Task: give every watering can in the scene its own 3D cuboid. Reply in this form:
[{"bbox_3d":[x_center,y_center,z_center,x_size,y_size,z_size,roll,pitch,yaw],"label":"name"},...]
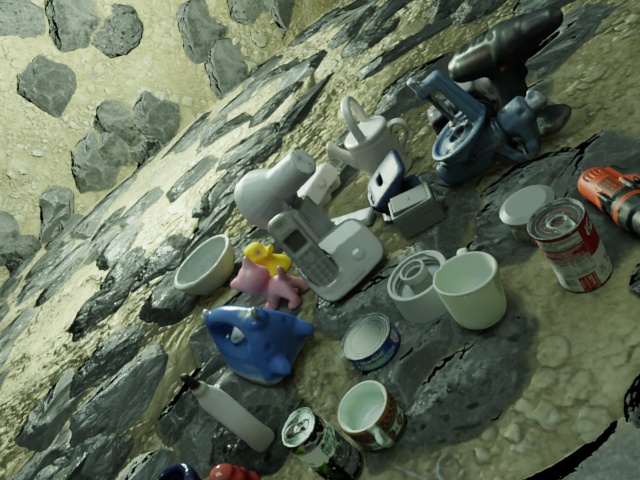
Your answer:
[{"bbox_3d":[0.094,-0.206,1.177,0.173,0.194,0.100,-35,28,10],"label":"watering can"}]

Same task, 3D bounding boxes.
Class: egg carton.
[{"bbox_3d":[-0.019,-0.110,1.313,0.107,0.069,0.150,-7,43,47],"label":"egg carton"}]

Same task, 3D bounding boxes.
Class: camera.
[{"bbox_3d":[0.279,-0.241,1.098,0.143,0.101,0.137,-27,31,24],"label":"camera"}]

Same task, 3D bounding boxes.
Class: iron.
[{"bbox_3d":[-0.136,0.160,0.989,0.257,0.142,0.119,-6,43,47],"label":"iron"}]

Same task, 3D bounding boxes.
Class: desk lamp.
[{"bbox_3d":[-0.035,-0.071,1.120,0.202,0.214,0.118,-19,35,36],"label":"desk lamp"}]

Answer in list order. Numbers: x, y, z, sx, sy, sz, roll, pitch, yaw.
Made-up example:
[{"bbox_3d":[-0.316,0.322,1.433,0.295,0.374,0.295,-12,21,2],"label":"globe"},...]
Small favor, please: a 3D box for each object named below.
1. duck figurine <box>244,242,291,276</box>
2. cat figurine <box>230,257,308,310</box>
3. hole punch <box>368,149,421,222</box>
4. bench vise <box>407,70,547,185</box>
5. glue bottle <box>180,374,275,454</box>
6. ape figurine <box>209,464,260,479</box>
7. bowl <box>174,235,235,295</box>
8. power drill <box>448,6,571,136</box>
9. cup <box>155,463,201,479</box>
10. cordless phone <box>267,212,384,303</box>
[{"bbox_3d":[-0.125,0.043,1.205,0.104,0.086,0.077,-23,32,29],"label":"duck figurine"},{"bbox_3d":[-0.104,0.078,1.093,0.127,0.118,0.067,-15,37,39],"label":"cat figurine"},{"bbox_3d":[0.133,-0.105,1.093,0.101,0.091,0.108,-33,29,14],"label":"hole punch"},{"bbox_3d":[0.256,-0.214,0.958,0.207,0.220,0.121,-33,29,15],"label":"bench vise"},{"bbox_3d":[-0.142,0.246,0.837,0.037,0.173,0.077,-52,30,-20],"label":"glue bottle"},{"bbox_3d":[-0.109,0.331,0.760,0.076,0.092,0.077,-34,28,12],"label":"ape figurine"},{"bbox_3d":[-0.255,0.071,1.338,0.167,0.075,0.167,-30,29,19],"label":"bowl"},{"bbox_3d":[0.334,-0.275,0.962,0.228,0.209,0.076,5,51,54],"label":"power drill"},{"bbox_3d":[-0.172,0.365,0.785,0.117,0.095,0.091,-26,31,26],"label":"cup"},{"bbox_3d":[0.009,0.004,0.987,0.147,0.185,0.094,-44,28,-6],"label":"cordless phone"}]
